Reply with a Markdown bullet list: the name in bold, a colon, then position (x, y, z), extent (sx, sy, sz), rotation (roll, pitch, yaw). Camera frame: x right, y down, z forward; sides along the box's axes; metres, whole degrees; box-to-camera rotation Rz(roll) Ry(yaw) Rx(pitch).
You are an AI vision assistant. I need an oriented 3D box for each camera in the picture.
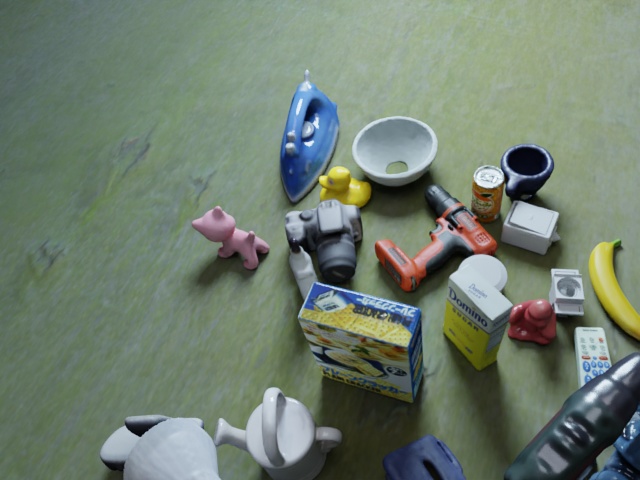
- **camera**: position (0.010, 0.004, 1.039), extent (0.143, 0.101, 0.136), rotation (-9, 54, 4)

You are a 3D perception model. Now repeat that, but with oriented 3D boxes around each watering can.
- **watering can**: position (-0.061, 0.277, 0.805), extent (0.173, 0.194, 0.100), rotation (-21, 54, -4)

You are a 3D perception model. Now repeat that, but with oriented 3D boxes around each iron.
- **iron**: position (-0.037, -0.218, 1.177), extent (0.118, 0.142, 0.258), rotation (4, 56, 13)

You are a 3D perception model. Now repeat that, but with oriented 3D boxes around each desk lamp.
- **desk lamp**: position (-0.139, 0.351, 0.756), extent (0.202, 0.214, 0.118), rotation (32, 67, 28)

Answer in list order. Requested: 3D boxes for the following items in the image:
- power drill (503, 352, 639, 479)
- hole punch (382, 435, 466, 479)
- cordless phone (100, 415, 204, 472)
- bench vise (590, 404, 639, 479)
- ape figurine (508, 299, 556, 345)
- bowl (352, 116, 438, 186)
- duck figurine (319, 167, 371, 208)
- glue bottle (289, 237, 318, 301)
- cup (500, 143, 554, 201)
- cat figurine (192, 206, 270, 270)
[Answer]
- **power drill**: position (0.325, 0.258, 0.736), extent (0.230, 0.209, 0.075), rotation (-39, 57, -16)
- **hole punch**: position (0.148, 0.330, 0.792), extent (0.101, 0.091, 0.108), rotation (-30, 56, -11)
- **cordless phone**: position (-0.262, 0.287, 0.842), extent (0.147, 0.185, 0.094), rotation (-9, 54, 5)
- **bench vise**: position (0.411, 0.271, 0.703), extent (0.121, 0.220, 0.208), rotation (18, 61, 22)
- **ape figurine**: position (0.339, 0.122, 0.900), extent (0.076, 0.092, 0.077), rotation (-31, 56, -11)
- **bowl**: position (0.150, -0.164, 1.145), extent (0.167, 0.075, 0.167), rotation (-5, 55, 7)
- **duck figurine**: position (0.046, -0.107, 1.118), extent (0.104, 0.086, 0.077), rotation (-2, 55, 10)
- **glue bottle**: position (-0.029, 0.050, 0.970), extent (0.037, 0.173, 0.078), rotation (-19, 54, -2)
- **cup**: position (0.369, -0.105, 1.050), extent (0.091, 0.095, 0.118), rotation (27, 64, 26)
- **cat figurine**: position (-0.170, -0.014, 1.075), extent (0.127, 0.118, 0.067), rotation (18, 61, 22)
